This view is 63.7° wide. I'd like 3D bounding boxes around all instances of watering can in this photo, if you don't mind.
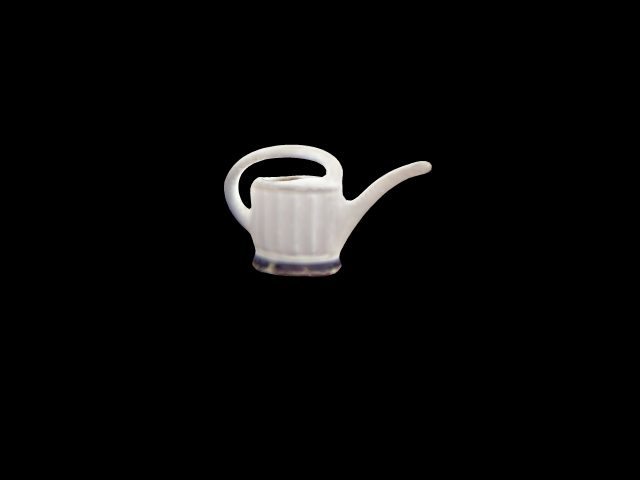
[{"bbox_3d":[0.003,-0.043,0.850,0.348,0.222,0.105,4,15,15],"label":"watering can"}]
